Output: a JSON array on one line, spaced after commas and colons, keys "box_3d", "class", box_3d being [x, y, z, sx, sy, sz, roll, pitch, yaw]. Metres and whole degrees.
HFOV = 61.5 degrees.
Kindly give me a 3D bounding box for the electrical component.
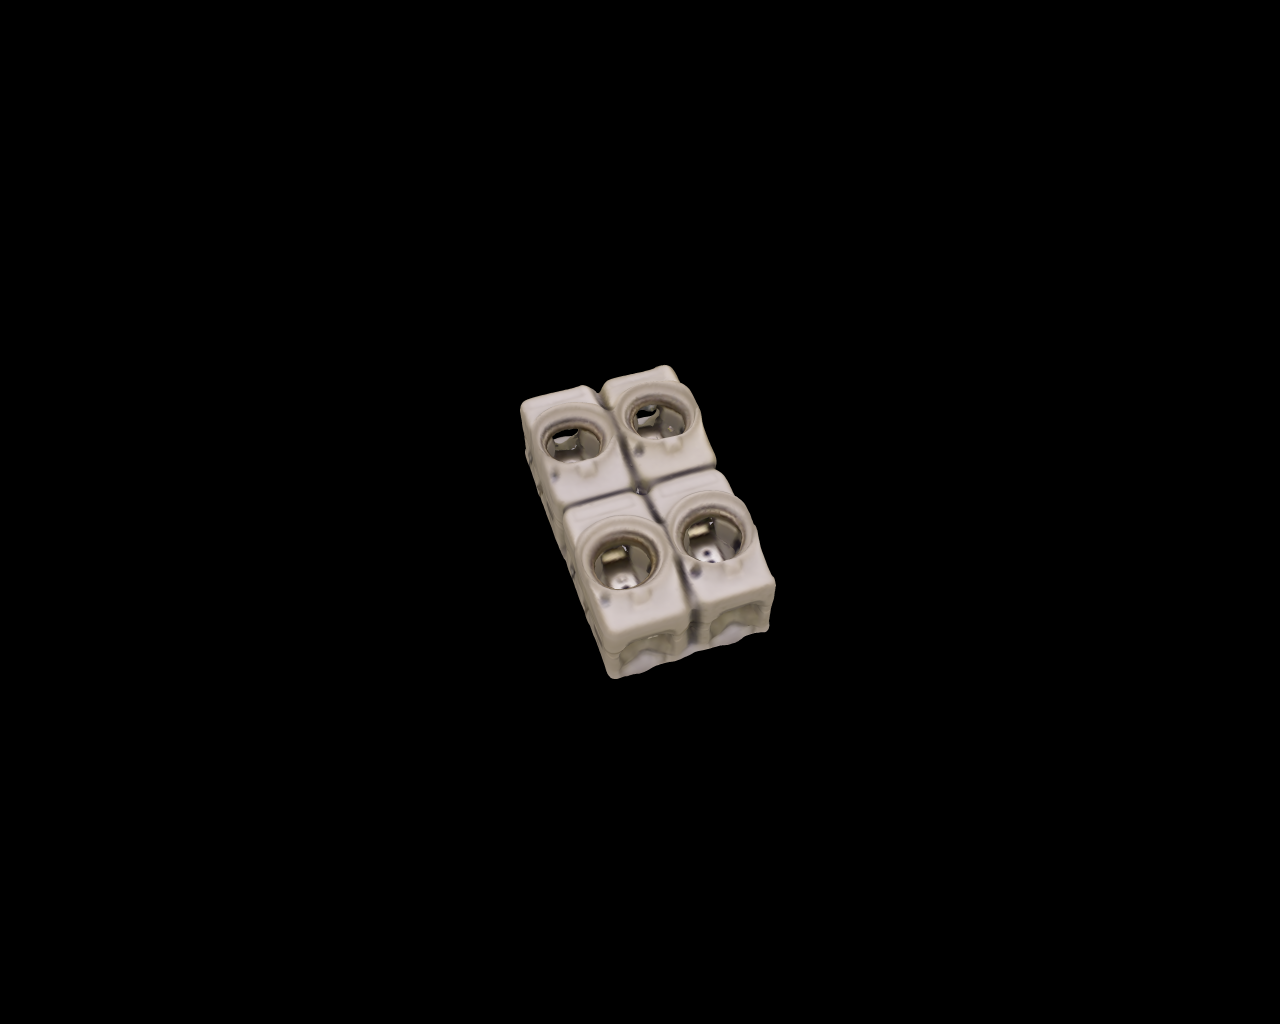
[{"box_3d": [0.001, -0.003, 0.650, 0.105, 0.186, 0.060, -15, -36, -11], "class": "electrical component"}]
